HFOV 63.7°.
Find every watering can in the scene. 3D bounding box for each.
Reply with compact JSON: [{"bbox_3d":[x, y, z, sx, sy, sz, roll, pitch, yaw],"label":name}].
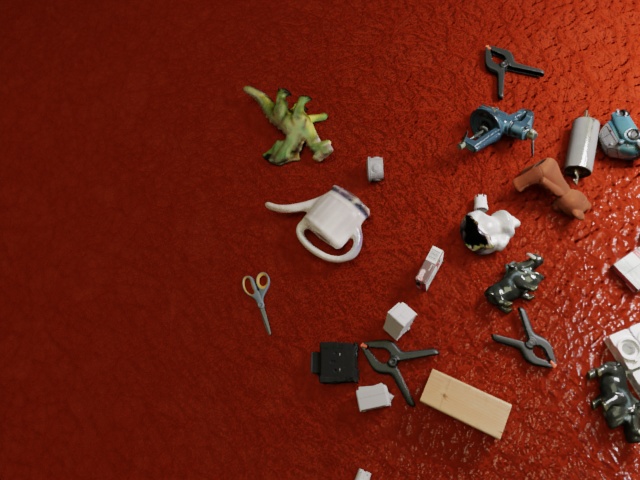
[{"bbox_3d":[0.005,-0.080,1.598,0.351,0.102,0.226,39,80,24],"label":"watering can"}]

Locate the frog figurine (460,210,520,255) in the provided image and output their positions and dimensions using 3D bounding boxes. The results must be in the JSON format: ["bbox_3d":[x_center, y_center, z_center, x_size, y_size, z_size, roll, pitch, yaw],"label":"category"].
[{"bbox_3d":[0.489,-0.032,1.487,0.161,0.120,0.139,-20,50,-35],"label":"frog figurine"}]

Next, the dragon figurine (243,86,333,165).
[{"bbox_3d":[-0.126,-0.376,1.755,0.412,0.121,0.244,19,82,21],"label":"dragon figurine"}]
